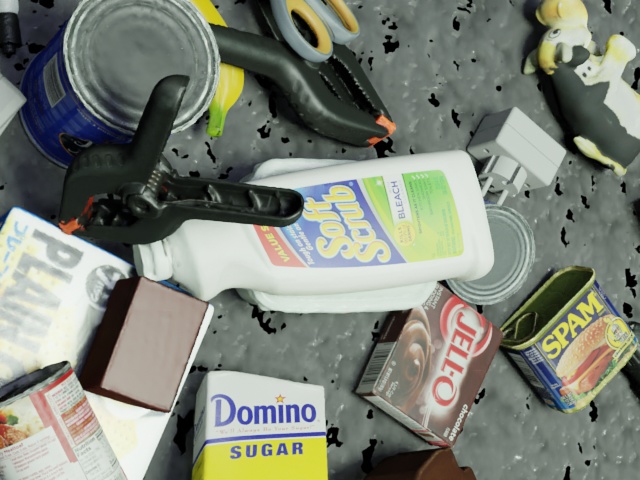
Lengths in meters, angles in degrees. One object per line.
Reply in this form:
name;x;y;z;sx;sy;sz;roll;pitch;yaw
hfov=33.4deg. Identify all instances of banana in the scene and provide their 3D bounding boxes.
banana;-0.113;-0.174;0.798;0.198;0.037;0.069;54;36;-11

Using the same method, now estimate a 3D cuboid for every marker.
marker;-0.226;-0.192;0.762;0.020;0.020;0.121;-3;85;-27

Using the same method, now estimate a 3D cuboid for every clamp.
clamp;-0.106;-0.041;0.653;0.120;0.172;0.039;58;36;-33
clamp;-0.019;-0.154;0.838;0.209;0.036;0.164;35;44;-30

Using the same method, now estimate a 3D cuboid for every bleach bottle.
bleach bottle;-0.005;0.001;0.756;0.250;0.068;0.102;-11;87;-21

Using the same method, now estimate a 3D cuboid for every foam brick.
foam brick;-0.115;0.068;0.693;0.051;0.053;0.078;26;74;-24

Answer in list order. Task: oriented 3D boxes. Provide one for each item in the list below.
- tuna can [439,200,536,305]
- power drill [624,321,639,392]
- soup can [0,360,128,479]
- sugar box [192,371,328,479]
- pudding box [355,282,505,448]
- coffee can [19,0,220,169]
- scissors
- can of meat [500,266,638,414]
tuna can;0.135;0.009;0.898;0.086;0.034;0.086;-3;102;-16
power drill;0.376;0.104;1.011;0.187;0.057;0.184;-45;101;-22
soup can;-0.162;0.134;0.653;0.068;0.069;0.102;-29;98;-27
sugar box;-0.042;0.178;0.746;0.093;0.048;0.176;10;51;-16
pudding box;0.091;0.100;0.876;0.090;0.039;0.113;36;70;-19
coffee can;-0.140;-0.107;0.727;0.102;0.141;0.103;3;82;-26
scissors;-0.047;-0.207;0.800;0.201;0.016;0.096;37;42;-24
can of meat;0.216;0.087;0.927;0.102;0.058;0.084;-42;106;-15
